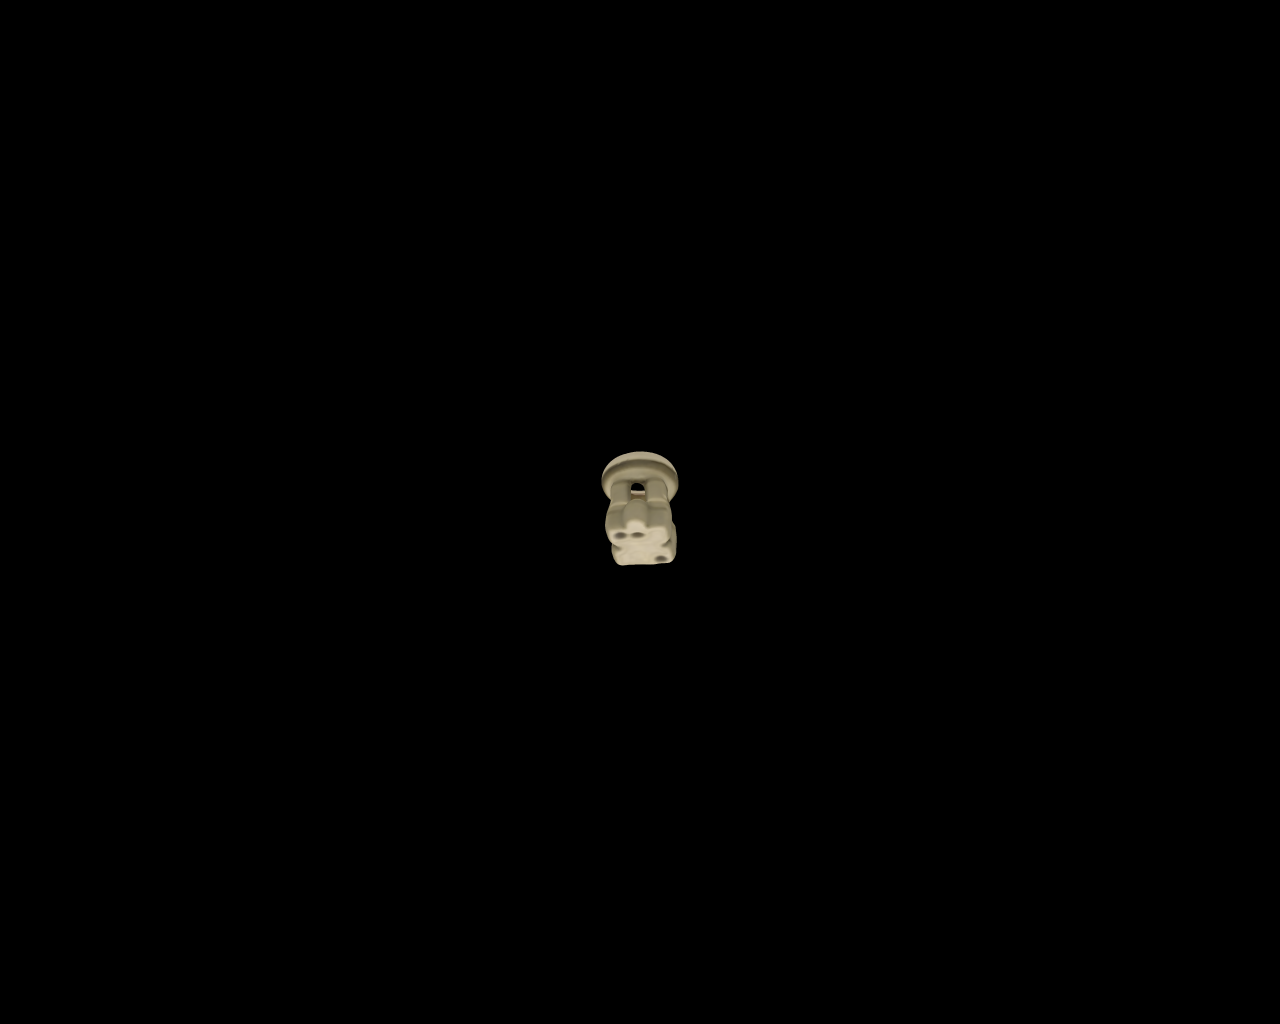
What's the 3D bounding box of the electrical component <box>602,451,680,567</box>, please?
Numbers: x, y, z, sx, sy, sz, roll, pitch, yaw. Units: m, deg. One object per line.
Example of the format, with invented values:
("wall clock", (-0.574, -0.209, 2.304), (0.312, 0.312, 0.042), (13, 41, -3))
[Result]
("electrical component", (0.001, -0.003, 0.650), (0.048, 0.055, 0.066), (-3, -33, 5))
